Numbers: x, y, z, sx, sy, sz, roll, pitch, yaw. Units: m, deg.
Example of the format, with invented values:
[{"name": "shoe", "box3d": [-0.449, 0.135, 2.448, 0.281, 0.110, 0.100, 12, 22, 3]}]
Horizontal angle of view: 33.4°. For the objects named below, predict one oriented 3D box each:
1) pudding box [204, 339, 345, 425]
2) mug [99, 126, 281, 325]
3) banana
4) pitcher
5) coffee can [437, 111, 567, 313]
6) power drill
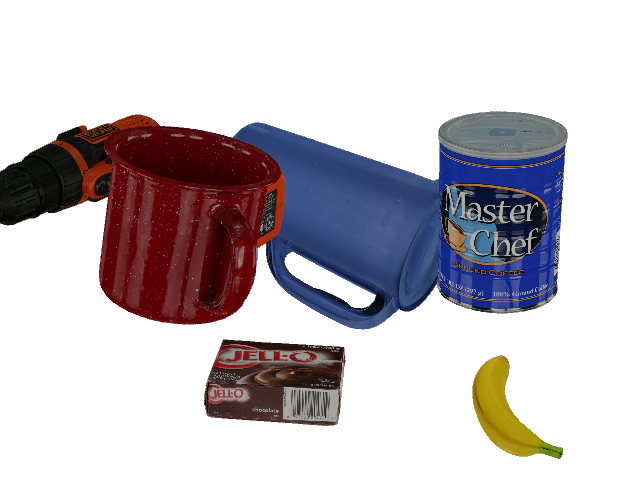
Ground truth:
[{"name": "pudding box", "box3d": [-0.037, 0.120, 0.916, 0.113, 0.039, 0.090, 5, 19, 2]}, {"name": "mug", "box3d": [-0.067, -0.003, 0.562, 0.093, 0.081, 0.117, -5, 27, -36]}, {"name": "banana", "box3d": [0.205, 0.187, 1.199, 0.069, 0.037, 0.198, 11, 24, -15]}, {"name": "pitcher", "box3d": [0.008, -0.024, 1.085, 0.243, 0.145, 0.149, 24, 27, 24]}, {"name": "coffee can", "box3d": [0.148, -0.025, 0.884, 0.103, 0.140, 0.103, -2, 24, 1]}, {"name": "power drill", "box3d": [-0.136, -0.036, 0.810, 0.188, 0.057, 0.184, 21, 33, 26]}]
